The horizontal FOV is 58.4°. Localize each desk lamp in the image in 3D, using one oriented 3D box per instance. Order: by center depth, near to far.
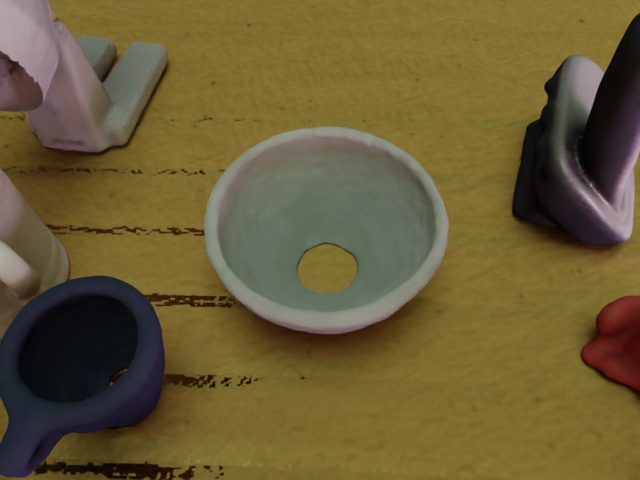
[{"bbox_3d":[-0.226,-0.165,0.448,0.118,0.214,0.203,9,58,7],"label":"desk lamp"}]

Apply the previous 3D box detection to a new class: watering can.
[{"bbox_3d":[-0.255,-0.019,0.367,0.172,0.194,0.101,8,58,7],"label":"watering can"}]

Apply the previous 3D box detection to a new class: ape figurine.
[{"bbox_3d":[0.223,0.063,0.363,0.076,0.092,0.077,-10,57,-5],"label":"ape figurine"}]

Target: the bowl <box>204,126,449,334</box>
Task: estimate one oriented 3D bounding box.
[{"bbox_3d":[0.004,0.001,0.418,0.167,0.075,0.167,-1,57,1],"label":"bowl"}]

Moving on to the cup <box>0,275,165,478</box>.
[{"bbox_3d":[-0.139,0.093,0.351,0.091,0.095,0.118,16,59,12],"label":"cup"}]

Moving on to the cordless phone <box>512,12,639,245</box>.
[{"bbox_3d":[0.210,-0.098,0.412,0.094,0.185,0.147,11,58,9],"label":"cordless phone"}]
